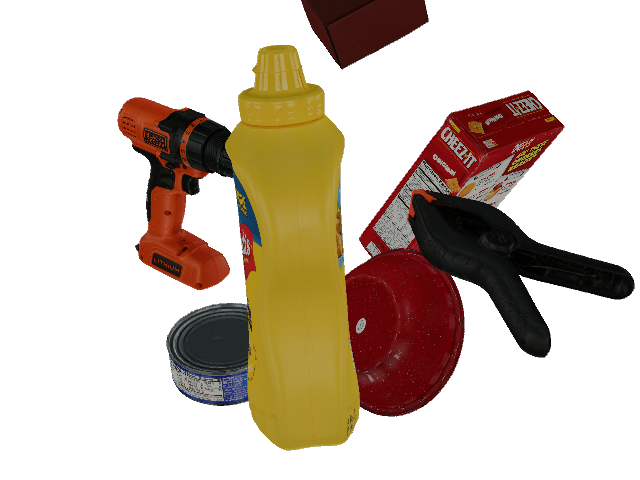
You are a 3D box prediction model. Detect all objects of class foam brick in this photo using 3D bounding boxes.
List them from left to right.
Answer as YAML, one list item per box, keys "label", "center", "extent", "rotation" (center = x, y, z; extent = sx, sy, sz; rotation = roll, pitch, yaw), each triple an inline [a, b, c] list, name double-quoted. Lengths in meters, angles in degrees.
- label: "foam brick"
  center: [0.031, -0.174, 0.780]
  extent: [0.078, 0.053, 0.051]
  rotation: [-30, -34, -3]

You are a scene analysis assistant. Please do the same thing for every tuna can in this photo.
- label: "tuna can"
  center: [-0.071, 0.085, 0.805]
  extent: [0.086, 0.034, 0.086]
  rotation: [-2, 32, 1]

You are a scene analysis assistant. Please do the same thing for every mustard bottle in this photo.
- label: "mustard bottle"
  center: [-0.014, 0.000, 0.530]
  extent: [0.058, 0.192, 0.096]
  rotation: [-5, 20, -4]

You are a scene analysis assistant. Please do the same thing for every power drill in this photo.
- label: "power drill"
  center: [-0.134, -0.045, 1.118]
  extent: [0.185, 0.188, 0.057]
  rotation: [25, 36, 32]

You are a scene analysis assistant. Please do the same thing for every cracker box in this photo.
- label: "cracker box"
  center: [0.158, -0.066, 1.229]
  extent: [0.163, 0.072, 0.214]
  rotation: [-22, -25, -45]

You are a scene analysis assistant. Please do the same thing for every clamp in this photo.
- label: "clamp"
  center: [0.139, 0.012, 0.772]
  extent: [0.120, 0.039, 0.172]
  rotation: [-13, 44, -37]

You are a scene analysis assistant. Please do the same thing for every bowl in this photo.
- label: "bowl"
  center: [0.053, 0.082, 0.998]
  extent: [0.162, 0.162, 0.055]
  rotation: [0, -11, 42]
